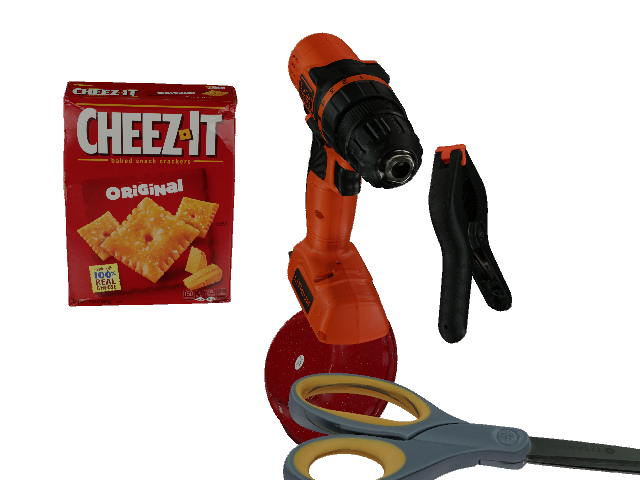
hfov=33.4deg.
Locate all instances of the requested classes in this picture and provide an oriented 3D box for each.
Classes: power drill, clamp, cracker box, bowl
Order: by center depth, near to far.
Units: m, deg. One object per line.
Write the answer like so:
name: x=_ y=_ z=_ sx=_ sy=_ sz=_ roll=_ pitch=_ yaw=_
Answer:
power drill: x=0.019 y=-0.027 z=0.712 sx=0.057 sy=0.188 sz=0.184 roll=-4 pitch=31 yaw=-13
clamp: x=0.124 y=0.004 z=0.943 sx=0.039 sy=0.171 sz=0.120 roll=-10 pitch=15 yaw=29
bowl: x=-0.004 y=0.124 z=1.046 sx=0.162 sy=0.162 sz=0.055 roll=0 pitch=-18 yaw=45
cracker box: x=-0.167 y=-0.043 z=1.049 sx=0.164 sy=0.214 sz=0.072 roll=0 pitch=22 yaw=-9

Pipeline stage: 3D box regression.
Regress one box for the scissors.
scissors: x=0.071 y=0.102 z=0.479 sx=0.202 sy=0.016 sz=0.096 roll=13 pitch=32 yaw=22
